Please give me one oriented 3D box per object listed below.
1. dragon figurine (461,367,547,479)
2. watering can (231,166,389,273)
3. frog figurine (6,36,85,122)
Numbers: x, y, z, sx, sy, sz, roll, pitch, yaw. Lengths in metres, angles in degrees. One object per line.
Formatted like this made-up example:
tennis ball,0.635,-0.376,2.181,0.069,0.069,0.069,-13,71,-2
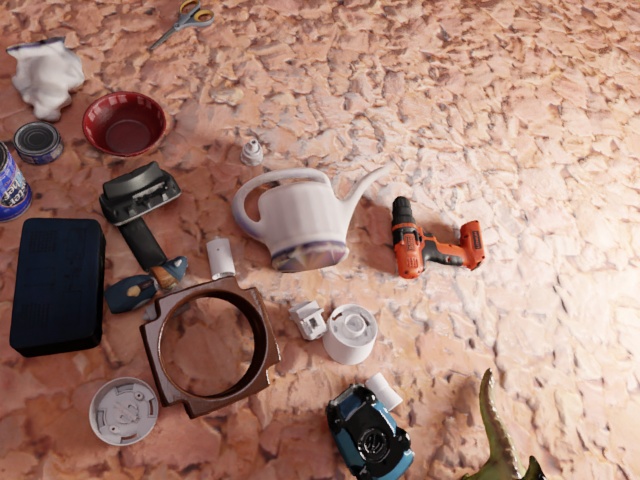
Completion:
dragon figurine,0.301,0.387,0.794,0.122,0.238,0.418,7,64,-4
watering can,0.003,-0.052,1.028,0.348,0.102,0.228,-8,67,-15
frog figurine,-0.561,-0.328,1.072,0.138,0.123,0.158,-19,105,-29
